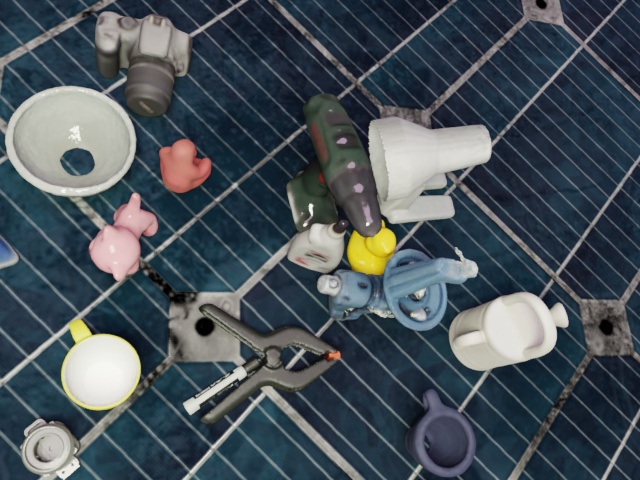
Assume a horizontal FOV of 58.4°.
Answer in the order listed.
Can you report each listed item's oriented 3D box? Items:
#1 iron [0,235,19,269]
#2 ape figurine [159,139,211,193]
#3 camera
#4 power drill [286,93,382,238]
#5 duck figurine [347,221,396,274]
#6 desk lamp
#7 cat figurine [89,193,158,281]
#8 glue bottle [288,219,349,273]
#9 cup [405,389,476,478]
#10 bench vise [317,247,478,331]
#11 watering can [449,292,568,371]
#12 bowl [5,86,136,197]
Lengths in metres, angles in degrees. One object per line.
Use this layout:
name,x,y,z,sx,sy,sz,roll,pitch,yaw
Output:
iron,-0.511,-0.030,0.692,0.259,0.141,0.119,16,68,-12
ape figurine,-0.201,-0.116,0.845,0.078,0.092,0.076,34,65,-4
camera,-0.272,-0.268,0.870,0.143,0.100,0.137,7,70,-15
power drill,0.017,-0.084,0.838,0.076,0.208,0.229,-11,75,-20
duck figurine,0.090,0.016,0.894,0.078,0.086,0.104,-3,73,-18
desk lamp,0.153,-0.111,0.887,0.204,0.213,0.118,-6,74,-19
cat figurine,-0.267,-0.004,0.772,0.067,0.117,0.128,20,67,-10
glue bottle,0.008,0.003,0.825,0.078,0.173,0.037,17,68,-11
cup,0.157,0.276,0.822,0.092,0.094,0.118,-10,75,-20
bench vise,0.111,0.075,0.807,0.208,0.219,0.121,-13,76,-21
watering can,0.288,0.130,0.858,0.173,0.193,0.101,-33,84,-24
bowl,-0.347,-0.128,0.814,0.168,0.074,0.167,6,70,-15
